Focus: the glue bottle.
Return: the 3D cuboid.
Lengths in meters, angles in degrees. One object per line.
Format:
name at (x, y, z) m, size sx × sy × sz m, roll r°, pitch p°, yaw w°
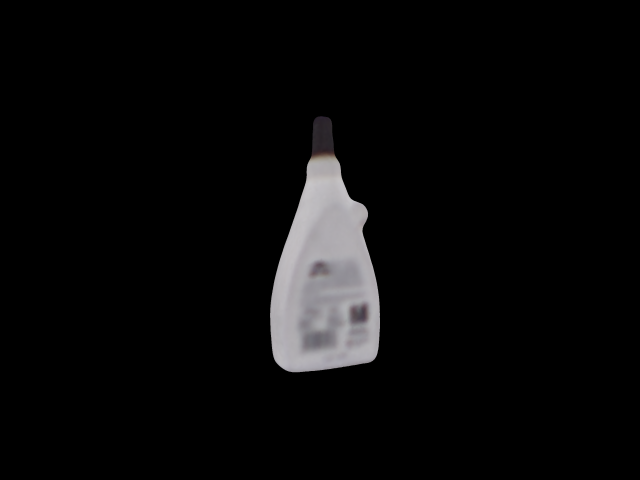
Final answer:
glue bottle at (0.004, 0.001, 0.400) m, size 0.078 × 0.173 × 0.037 m, roll -2°, pitch 5°, yaw -23°
